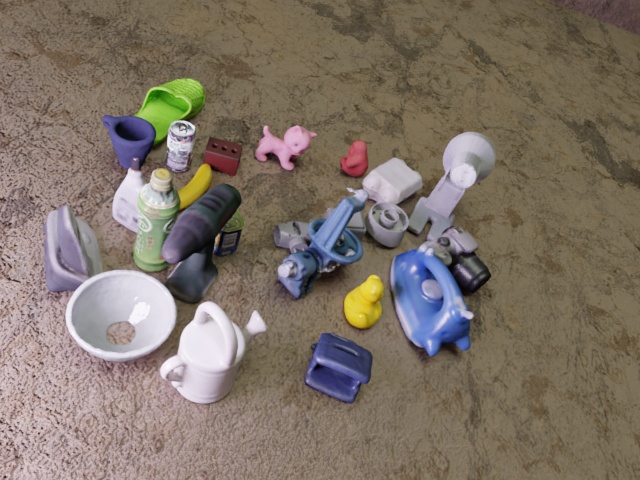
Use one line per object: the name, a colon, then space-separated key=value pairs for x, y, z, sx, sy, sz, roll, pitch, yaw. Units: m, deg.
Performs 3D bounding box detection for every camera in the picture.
camera: x=0.300 y=0.047 z=1.249 sx=0.143 sy=0.101 sz=0.136 roll=-23 pitch=62 yaw=-35

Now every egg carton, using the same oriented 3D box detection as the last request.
egg carton: x=0.175 y=-0.136 z=1.383 sx=0.107 sy=0.069 sz=0.151 roll=42 pitch=48 yaw=16

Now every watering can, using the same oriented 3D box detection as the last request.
watering can: x=-0.163 y=0.163 z=0.893 sx=0.101 sy=0.194 sz=0.173 roll=34 pitch=46 yaw=9

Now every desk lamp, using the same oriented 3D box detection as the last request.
desk lamp: x=0.312 y=-0.126 z=1.328 sx=0.118 sy=0.213 sz=0.203 roll=29 pitch=46 yaw=5

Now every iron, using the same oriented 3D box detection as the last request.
iron: x=0.222 y=0.095 z=1.147 sx=0.119 sy=0.141 sz=0.258 roll=-4 pitch=52 yaw=-25

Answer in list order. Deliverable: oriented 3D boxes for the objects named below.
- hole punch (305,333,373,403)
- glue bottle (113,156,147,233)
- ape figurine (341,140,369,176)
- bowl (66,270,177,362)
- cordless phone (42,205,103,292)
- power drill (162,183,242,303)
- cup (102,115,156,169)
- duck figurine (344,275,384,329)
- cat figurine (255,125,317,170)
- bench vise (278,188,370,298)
hole punch: x=0.036 y=0.211 z=1.003 sx=0.108 sy=0.091 sz=0.101 roll=23 pitch=46 yaw=-1
glue bottle: x=-0.342 y=-0.088 z=1.057 sx=0.078 sy=0.173 sz=0.037 roll=32 pitch=46 yaw=7
ape figurine: x=0.088 y=-0.205 z=1.392 sx=0.076 sy=0.092 sz=0.078 roll=37 pitch=47 yaw=12
bowl: x=-0.322 y=0.135 z=0.937 sx=0.168 sy=0.074 sz=0.167 roll=12 pitch=47 yaw=-12
cordless phone: x=-0.412 y=-0.011 z=0.952 sx=0.094 sy=0.185 sz=0.147 roll=-8 pitch=54 yaw=-28
power drill: x=-0.213 y=0.012 z=0.996 sx=0.075 sy=0.208 sz=0.230 roll=25 pitch=46 yaw=1
cup: x=-0.401 y=-0.201 z=1.188 sx=0.117 sy=0.095 sz=0.092 roll=28 pitch=46 yaw=4
duck figurine: x=0.094 y=0.114 z=1.116 sx=0.077 sy=0.086 sz=0.104 roll=23 pitch=46 yaw=-1
cat figurine: x=-0.076 y=-0.230 z=1.330 sx=0.128 sy=0.117 sz=0.067 roll=16 pitch=46 yaw=-8
bench vise: x=0.020 y=0.010 z=1.085 sx=0.121 sy=0.219 sz=0.208 roll=31 pitch=46 yaw=7
